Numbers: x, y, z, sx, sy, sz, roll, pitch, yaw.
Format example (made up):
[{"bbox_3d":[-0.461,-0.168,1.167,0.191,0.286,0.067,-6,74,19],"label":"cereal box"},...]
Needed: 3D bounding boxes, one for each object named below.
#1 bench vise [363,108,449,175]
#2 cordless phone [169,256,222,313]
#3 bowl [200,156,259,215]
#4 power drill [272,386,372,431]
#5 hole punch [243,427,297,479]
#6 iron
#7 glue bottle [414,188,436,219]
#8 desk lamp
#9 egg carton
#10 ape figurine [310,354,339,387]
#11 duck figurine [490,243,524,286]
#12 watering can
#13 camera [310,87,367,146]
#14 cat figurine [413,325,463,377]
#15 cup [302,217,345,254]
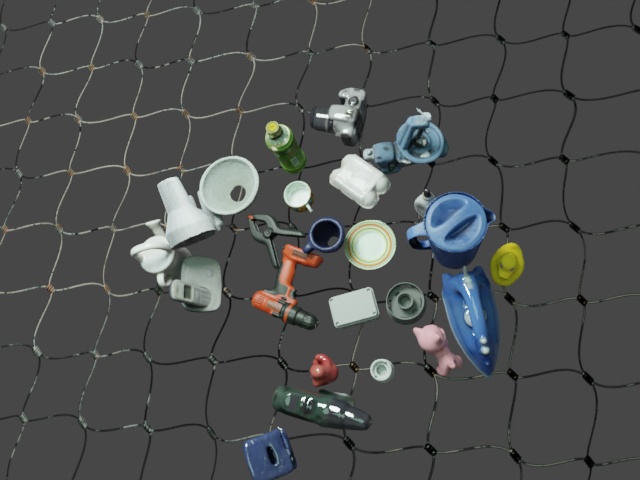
[{"bbox_3d":[0.213,-0.231,1.401,0.207,0.220,0.121,-29,71,3],"label":"bench vise"},{"bbox_3d":[-0.320,0.103,1.440,0.094,0.185,0.147,-9,73,10],"label":"cordless phone"},{"bbox_3d":[-0.235,-0.137,1.547,0.167,0.075,0.167,-3,74,11],"label":"bowl"},{"bbox_3d":[0.016,0.377,1.280,0.229,0.209,0.076,9,77,14],"label":"power drill"},{"bbox_3d":[-0.116,0.502,1.336,0.101,0.091,0.108,-25,71,4],"label":"hole punch"},{"bbox_3d":[0.355,0.182,1.298,0.118,0.142,0.258,-15,72,8],"label":"iron"},{"bbox_3d":[0.260,-0.088,1.376,0.037,0.173,0.078,-44,71,-2],"label":"glue bottle"},{"bbox_3d":[-0.336,-0.064,1.475,0.118,0.214,0.203,-25,71,4],"label":"desk lamp"},{"bbox_3d":[0.104,-0.152,1.482,0.150,0.069,0.107,37,85,19],"label":"egg carton"},{"bbox_3d":[0.003,0.313,1.363,0.076,0.092,0.078,24,81,17],"label":"ape figurine"},{"bbox_3d":[0.442,0.052,1.345,0.077,0.086,0.105,19,80,17],"label":"duck figurine"},{"bbox_3d":[-0.417,0.034,1.475,0.101,0.194,0.172,-35,71,1],"label":"watering can"},{"bbox_3d":[0.047,-0.339,1.530,0.136,0.101,0.143,11,77,15],"label":"camera"},{"bbox_3d":[0.270,0.246,1.311,0.067,0.118,0.127,-35,71,1],"label":"cat figurine"},{"bbox_3d":[0.013,0.005,1.444,0.118,0.095,0.091,-36,71,1],"label":"cup"}]
